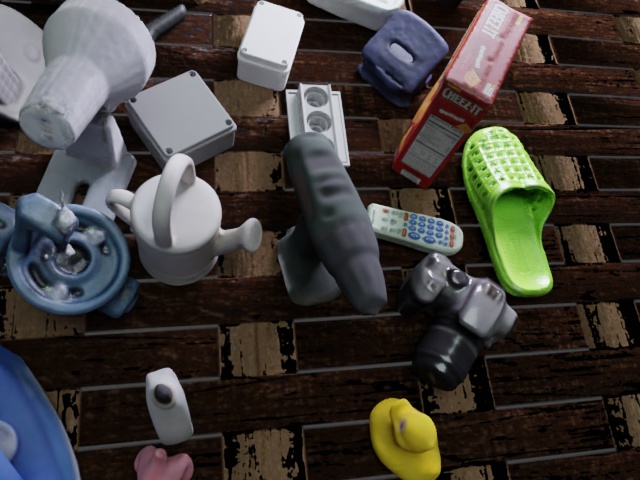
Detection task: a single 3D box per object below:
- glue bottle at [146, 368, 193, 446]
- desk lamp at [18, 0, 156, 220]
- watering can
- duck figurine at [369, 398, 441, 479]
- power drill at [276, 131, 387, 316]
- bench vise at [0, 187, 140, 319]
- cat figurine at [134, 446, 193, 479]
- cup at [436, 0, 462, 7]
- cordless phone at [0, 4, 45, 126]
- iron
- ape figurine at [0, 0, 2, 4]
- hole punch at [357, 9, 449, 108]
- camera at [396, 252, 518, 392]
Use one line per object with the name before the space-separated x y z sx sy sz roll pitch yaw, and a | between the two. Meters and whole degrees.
glue bottle | -0.155 0.164 0.581 0.037 0.173 0.078 -17 72 -18
desk lamp | -0.270 -0.139 0.662 0.118 0.213 0.203 14 65 -6
watering can | -0.154 -0.026 0.650 0.173 0.194 0.101 -3 68 -13
duck figurine | 0.107 0.229 0.659 0.078 0.086 0.104 -26 75 -21
power drill | 0.006 0.002 0.665 0.076 0.208 0.229 -12 70 -16
bench vise | -0.298 0.007 0.590 0.207 0.219 0.121 9 66 -8
cat figurine | -0.169 0.269 0.564 0.067 0.117 0.128 12 65 -7
cup | 0.226 -0.455 0.970 0.092 0.095 0.117 -7 69 -15
cordless phone | -0.396 -0.243 0.694 0.094 0.185 0.147 8 66 -8
iron | -0.311 0.204 0.547 0.119 0.141 0.258 -36 79 -23
ape figurine | -0.478 -0.348 0.772 0.078 0.092 0.076 3 67 -11
hole punch | 0.126 -0.277 0.874 0.108 0.091 0.101 42 65 7
camera | 0.160 0.105 0.714 0.143 0.100 0.137 35 65 4
